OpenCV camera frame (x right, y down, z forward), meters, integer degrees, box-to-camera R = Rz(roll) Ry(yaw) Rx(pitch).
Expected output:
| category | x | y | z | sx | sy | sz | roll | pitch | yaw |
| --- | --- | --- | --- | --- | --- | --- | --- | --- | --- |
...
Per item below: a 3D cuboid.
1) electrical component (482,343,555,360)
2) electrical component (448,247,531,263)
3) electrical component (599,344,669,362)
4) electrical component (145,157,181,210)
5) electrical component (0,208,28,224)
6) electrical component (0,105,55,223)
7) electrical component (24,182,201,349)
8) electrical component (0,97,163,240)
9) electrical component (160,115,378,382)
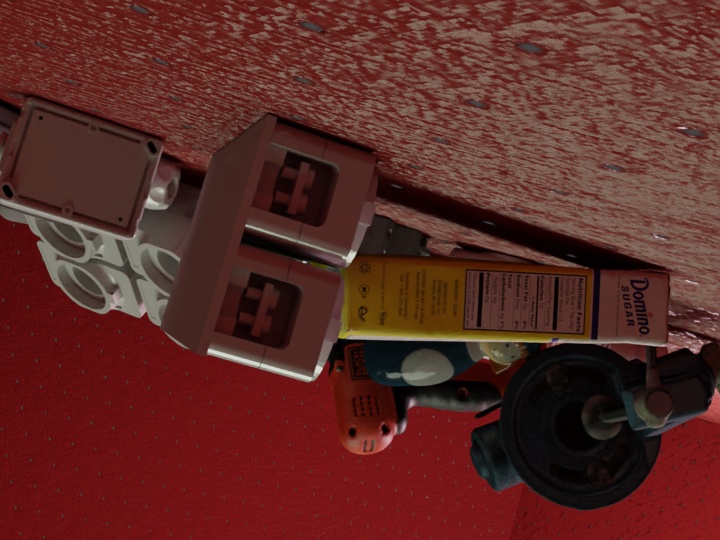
| category | x | y | z | sx | sy | sz | roll | pitch | yaw |
| --- | --- | --- | --- | --- | --- | --- | --- | --- | --- |
| electrical component | 0.135 | 0.058 | 1.008 | 0.096 | 0.061 | 0.062 | 16 | 176 | 9 |
| electrical component | 0.098 | 0.017 | 0.722 | 0.077 | 0.044 | 0.079 | 15 | 176 | 15 |
| electrical component | 0.247 | 0.080 | 0.983 | 0.055 | 0.045 | 0.045 | 17 | 176 | -6 |
| electrical component | -0.151 | -0.063 | 0.704 | 0.061 | 0.035 | 0.035 | 18 | 176 | 7 |
| electrical component | -0.268 | -0.076 | 0.875 | 0.077 | 0.043 | 0.079 | -5 | 141 | 28 |
| electrical component | -0.249 | -0.078 | 0.700 | 0.078 | 0.057 | 0.113 | 16 | 175 | 30 |
| electrical component | -0.155 | -0.012 | 0.787 | 0.186 | 0.060 | 0.105 | 18 | 140 | 24 |
| electrical component | -0.173 | -0.060 | 0.635 | 0.096 | 0.061 | 0.061 | 18 | 176 | -17 |
| electrical component | -0.050 | -0.007 | 0.548 | 0.060 | 0.105 | 0.186 | 17 | 176 | -15 |
